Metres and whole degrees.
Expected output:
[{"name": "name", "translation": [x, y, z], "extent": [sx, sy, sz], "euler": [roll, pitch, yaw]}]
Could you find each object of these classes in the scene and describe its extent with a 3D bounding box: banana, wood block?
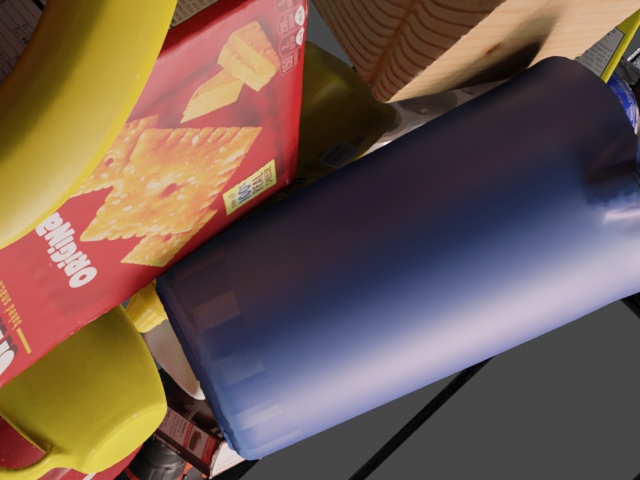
[{"name": "banana", "translation": [-0.080, -0.066, 0.320], "extent": [0.069, 0.037, 0.198], "euler": [34, 83, -31]}, {"name": "wood block", "translation": [0.091, -0.139, 0.543], "extent": [0.091, 0.090, 0.205], "euler": [-38, 169, 35]}]

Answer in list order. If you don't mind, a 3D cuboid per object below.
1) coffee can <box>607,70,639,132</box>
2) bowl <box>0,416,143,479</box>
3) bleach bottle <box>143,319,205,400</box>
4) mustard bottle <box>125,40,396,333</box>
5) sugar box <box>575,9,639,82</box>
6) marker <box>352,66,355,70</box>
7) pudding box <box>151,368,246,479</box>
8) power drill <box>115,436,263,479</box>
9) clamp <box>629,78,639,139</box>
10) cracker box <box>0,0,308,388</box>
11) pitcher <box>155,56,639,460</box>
[{"name": "coffee can", "translation": [0.191, -0.094, 0.879], "extent": [0.140, 0.103, 0.103], "euler": [-19, 150, -54]}, {"name": "bowl", "translation": [-0.168, 0.136, 0.699], "extent": [0.162, 0.055, 0.162], "euler": [-39, 163, -15]}, {"name": "bleach bottle", "translation": [-0.005, 0.001, 0.737], "extent": [0.250, 0.068, 0.103], "euler": [-36, 162, -29]}, {"name": "mustard bottle", "translation": [-0.045, -0.020, 0.599], "extent": [0.192, 0.058, 0.096], "euler": [-48, 160, 13]}, {"name": "sugar box", "translation": [0.191, -0.143, 0.756], "extent": [0.176, 0.048, 0.093], "euler": [-54, 180, -23]}, {"name": "marker", "translation": [0.026, -0.098, 0.641], "extent": [0.121, 0.020, 0.020], "euler": [-45, 163, 5]}, {"name": "pudding box", "translation": [-0.076, 0.126, 0.812], "extent": [0.113, 0.090, 0.039], "euler": [-21, 133, -52]}, {"name": "power drill", "translation": [-0.100, 0.173, 0.943], "extent": [0.187, 0.057, 0.185], "euler": [-24, 151, -44]}, {"name": "clamp", "translation": [0.248, -0.125, 0.945], "extent": [0.036, 0.165, 0.210], "euler": [-25, 130, -51]}, {"name": "cracker box", "translation": [-0.105, -0.026, 0.427], "extent": [0.213, 0.072, 0.164], "euler": [-37, 161, -20]}, {"name": "pitcher", "translation": [0.043, 0.013, 0.556], "extent": [0.242, 0.145, 0.149], "euler": [-25, 142, -9]}]
